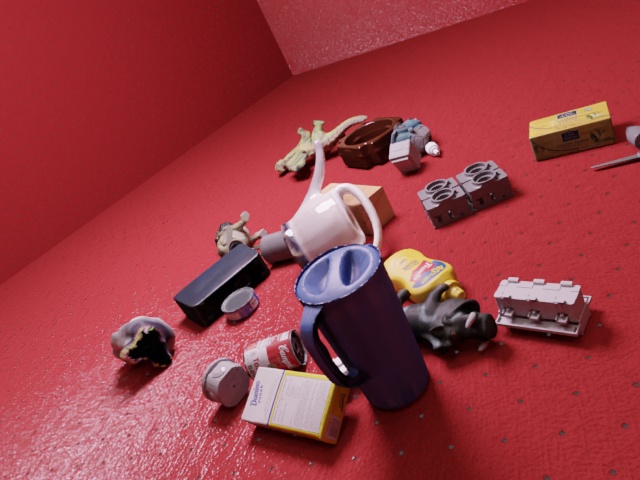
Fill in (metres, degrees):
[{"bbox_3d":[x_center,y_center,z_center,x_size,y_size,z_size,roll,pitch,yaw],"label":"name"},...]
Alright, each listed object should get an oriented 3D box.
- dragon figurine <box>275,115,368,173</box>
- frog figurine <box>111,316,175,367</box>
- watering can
[{"bbox_3d":[-0.023,-0.318,1.832,0.407,0.121,0.247,-13,39,50],"label":"dragon figurine"},{"bbox_3d":[-0.417,0.234,1.203,0.138,0.123,0.159,-4,1,-32],"label":"frog figurine"},{"bbox_3d":[0.004,-0.061,1.215,0.223,0.103,0.353,-34,63,8],"label":"watering can"}]
